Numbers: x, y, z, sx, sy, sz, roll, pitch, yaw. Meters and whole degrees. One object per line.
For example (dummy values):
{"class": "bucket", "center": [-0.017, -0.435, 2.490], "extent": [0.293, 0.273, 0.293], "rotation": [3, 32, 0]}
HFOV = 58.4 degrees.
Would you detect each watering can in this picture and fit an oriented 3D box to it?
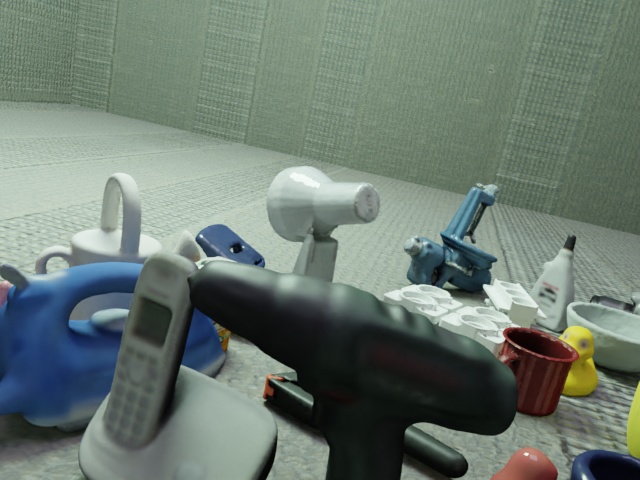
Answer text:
{"class": "watering can", "center": [-0.228, 0.019, 0.663], "extent": [0.100, 0.194, 0.173], "rotation": [21, 17, 31]}

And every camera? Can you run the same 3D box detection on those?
{"class": "camera", "center": [0.557, 0.137, 1.027], "extent": [0.136, 0.101, 0.144], "rotation": [20, 17, 31]}

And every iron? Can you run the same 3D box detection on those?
{"class": "iron", "center": [-0.190, 0.081, 0.558], "extent": [0.118, 0.141, 0.259], "rotation": [24, 19, 40]}

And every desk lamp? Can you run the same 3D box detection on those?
{"class": "desk lamp", "center": [0.008, 0.003, 0.874], "extent": [0.118, 0.213, 0.202], "rotation": [-2, 20, -44]}

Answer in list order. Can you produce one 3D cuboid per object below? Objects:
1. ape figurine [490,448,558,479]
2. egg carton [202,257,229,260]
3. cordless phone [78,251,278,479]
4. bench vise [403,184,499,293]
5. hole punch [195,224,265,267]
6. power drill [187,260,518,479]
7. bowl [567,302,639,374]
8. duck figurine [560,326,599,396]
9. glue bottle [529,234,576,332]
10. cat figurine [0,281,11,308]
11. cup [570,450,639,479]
{"class": "ape figurine", "center": [0.159, 0.208, 0.450], "extent": [0.076, 0.092, 0.078], "rotation": [12, 14, 2]}
{"class": "egg carton", "center": [-0.125, 0.074, 0.786], "extent": [0.150, 0.069, 0.107], "rotation": [16, 15, 16]}
{"class": "cordless phone", "center": [-0.098, 0.111, 0.429], "extent": [0.147, 0.185, 0.094], "rotation": [17, 15, 21]}
{"class": "bench vise", "center": [0.266, -0.002, 1.088], "extent": [0.208, 0.220, 0.121], "rotation": [-3, 20, -44]}
{"class": "hole punch", "center": [-0.140, 0.029, 0.903], "extent": [0.101, 0.091, 0.109], "rotation": [15, 14, 11]}
{"class": "power drill", "center": [0.011, 0.129, 0.396], "extent": [0.230, 0.208, 0.075], "rotation": [10, 14, -7]}
{"class": "bowl", "center": [0.468, 0.163, 0.907], "extent": [0.167, 0.075, 0.167], "rotation": [11, 14, -3]}
{"class": "duck figurine", "center": [0.355, 0.162, 0.800], "extent": [0.105, 0.086, 0.077], "rotation": [-3, 20, -45]}
{"class": "glue bottle", "center": [0.424, 0.072, 1.023], "extent": [0.037, 0.173, 0.077], "rotation": [-1, 19, -41]}
{"class": "cat figurine", "center": [-0.350, 0.068, 0.529], "extent": [0.067, 0.118, 0.128], "rotation": [24, 19, 40]}
{"class": "cup", "center": [0.240, 0.227, 0.434], "extent": [0.117, 0.095, 0.092], "rotation": [13, 14, 5]}
